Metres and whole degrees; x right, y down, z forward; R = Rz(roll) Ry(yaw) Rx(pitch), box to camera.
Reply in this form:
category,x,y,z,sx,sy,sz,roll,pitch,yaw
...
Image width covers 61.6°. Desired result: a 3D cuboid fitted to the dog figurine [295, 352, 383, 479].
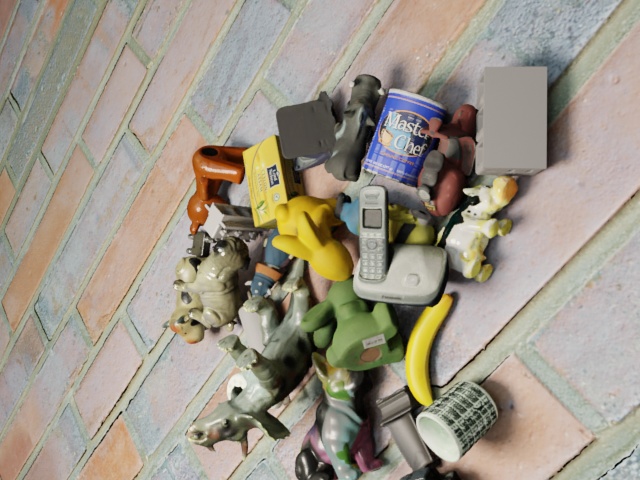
category,x,y,z,sx,sy,sz,roll,pitch,yaw
dog figurine,0.021,0.309,0.951,0.191,0.108,0.219,-29,64,35

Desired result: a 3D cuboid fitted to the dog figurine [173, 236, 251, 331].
category,x,y,z,sx,sy,sz,roll,pitch,yaw
dog figurine,-0.187,0.093,1.094,0.172,0.121,0.190,49,134,-13

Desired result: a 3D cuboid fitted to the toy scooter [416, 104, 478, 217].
category,x,y,z,sx,sy,sz,roll,pitch,yaw
toy scooter,0.193,-0.128,0.837,0.075,0.135,0.183,23,101,35

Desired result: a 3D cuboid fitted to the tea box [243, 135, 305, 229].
category,x,y,z,sx,sy,sz,roll,pitch,yaw
tea box,-0.092,-0.116,1.100,0.098,0.068,0.169,-23,71,35

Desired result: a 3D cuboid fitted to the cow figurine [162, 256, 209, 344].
category,x,y,z,sx,sy,sz,roll,pitch,yaw
cow figurine,-0.282,0.131,1.187,0.086,0.127,0.195,-17,73,39

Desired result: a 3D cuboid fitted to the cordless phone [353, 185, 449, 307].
category,x,y,z,sx,sy,sz,roll,pitch,yaw
cordless phone,0.124,0.005,0.829,0.147,0.089,0.184,2,101,33

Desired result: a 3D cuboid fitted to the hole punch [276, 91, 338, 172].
category,x,y,z,sx,sy,sz,roll,pitch,yaw
hole punch,-0.018,-0.203,1.051,0.116,0.092,0.142,-11,74,5

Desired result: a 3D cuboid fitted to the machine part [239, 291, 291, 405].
category,x,y,z,sx,sy,sz,roll,pitch,yaw
machine part,-0.103,0.206,1.071,0.079,0.079,0.243,-34,65,30

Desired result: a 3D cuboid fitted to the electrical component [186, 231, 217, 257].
category,x,y,z,sx,sy,sz,roll,pitch,yaw
electrical component,-0.279,0.012,1.262,0.094,0.021,0.063,7,90,37

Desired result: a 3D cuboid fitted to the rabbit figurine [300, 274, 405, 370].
category,x,y,z,sx,sy,sz,roll,pitch,yaw
rabbit figurine,0.054,0.140,0.936,0.159,0.121,0.170,-25,41,6

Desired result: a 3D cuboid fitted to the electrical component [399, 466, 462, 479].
category,x,y,z,sx,sy,sz,roll,pitch,yaw
electrical component,0.178,0.417,0.821,0.115,0.058,0.134,-38,84,27

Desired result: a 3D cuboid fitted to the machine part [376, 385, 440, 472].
category,x,y,z,sx,sy,sz,roll,pitch,yaw
machine part,0.148,0.317,0.891,0.084,0.039,0.139,-34,64,25

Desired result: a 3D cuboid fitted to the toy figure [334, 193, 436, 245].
category,x,y,z,sx,sy,sz,roll,pitch,yaw
toy figure,0.111,-0.027,0.919,0.180,0.082,0.089,17,117,24

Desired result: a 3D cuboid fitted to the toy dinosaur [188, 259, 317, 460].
category,x,y,z,sx,sy,sz,roll,pitch,yaw
toy dinosaur,-0.069,0.203,0.969,0.131,0.405,0.192,0,127,37

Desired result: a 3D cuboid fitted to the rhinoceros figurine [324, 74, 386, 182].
category,x,y,z,sx,sy,sz,roll,pitch,yaw
rhinoceros figurine,0.059,-0.196,0.949,0.073,0.112,0.190,17,91,3

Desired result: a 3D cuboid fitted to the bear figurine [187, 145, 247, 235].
category,x,y,z,sx,sy,sz,roll,pitch,yaw
bear figurine,-0.230,-0.106,1.192,0.132,0.120,0.195,8,124,-2

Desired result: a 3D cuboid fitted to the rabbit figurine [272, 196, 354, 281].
category,x,y,z,sx,sy,sz,roll,pitch,yaw
rabbit figurine,-0.002,-0.003,0.959,0.122,0.162,0.173,-43,55,15

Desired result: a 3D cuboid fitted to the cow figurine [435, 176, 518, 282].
category,x,y,z,sx,sy,sz,roll,pitch,yaw
cow figurine,0.240,-0.027,0.836,0.098,0.068,0.167,28,102,43

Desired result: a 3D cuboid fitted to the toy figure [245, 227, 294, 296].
category,x,y,z,sx,sy,sz,roll,pitch,yaw
toy figure,-0.093,0.046,1.080,0.064,0.057,0.154,24,87,39
